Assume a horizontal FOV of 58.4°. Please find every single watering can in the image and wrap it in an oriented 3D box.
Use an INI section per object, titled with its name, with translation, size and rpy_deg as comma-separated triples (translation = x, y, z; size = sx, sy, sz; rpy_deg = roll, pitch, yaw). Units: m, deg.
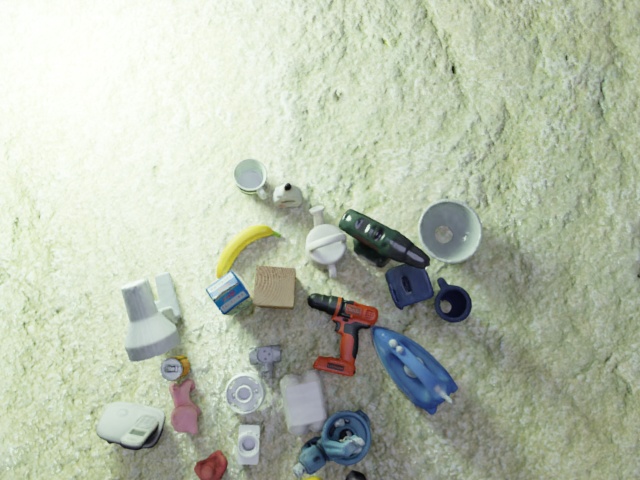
[watering can]
translation = 0.011, 0.006, 1.392
size = 0.101, 0.194, 0.173
rpy_deg = -36, 85, -7

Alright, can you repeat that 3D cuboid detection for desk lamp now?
[desk lamp]
translation = -0.397, 0.175, 1.336
size = 0.118, 0.213, 0.203
rpy_deg = -17, 83, -5

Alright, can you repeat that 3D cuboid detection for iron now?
[iron]
translation = 0.222, 0.303, 1.385
size = 0.119, 0.141, 0.258
rpy_deg = -44, 86, -8

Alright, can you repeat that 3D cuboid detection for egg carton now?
[egg carton]
translation = -0.036, 0.396, 1.394
size = 0.107, 0.069, 0.150
rpy_deg = -11, 82, -4

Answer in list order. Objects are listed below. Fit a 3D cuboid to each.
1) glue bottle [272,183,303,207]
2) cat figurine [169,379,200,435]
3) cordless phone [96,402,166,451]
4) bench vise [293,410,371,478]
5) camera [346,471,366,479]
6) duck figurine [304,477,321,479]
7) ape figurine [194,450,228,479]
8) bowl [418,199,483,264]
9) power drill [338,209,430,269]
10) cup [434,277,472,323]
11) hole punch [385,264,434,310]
[glue bottle]
translation = -0.081, -0.116, 1.416
size = 0.078, 0.173, 0.037
rpy_deg = -9, 82, -4
[cat figurine]
translation = -0.326, 0.399, 1.355
size = 0.067, 0.117, 0.128
rpy_deg = -16, 82, -5
[cordless phone]
translation = -0.443, 0.433, 1.309
size = 0.147, 0.185, 0.094
rpy_deg = 9, 81, -1
[bench vise]
translation = 0.040, 0.486, 1.309
size = 0.121, 0.219, 0.207
rpy_deg = 38, 82, 3
[camera]
translation = 0.113, 0.640, 1.349
size = 0.137, 0.101, 0.143
rpy_deg = 18, 81, 0
[duck figurine]
translation = -0.030, 0.616, 1.353
size = 0.104, 0.086, 0.077
rpy_deg = -39, 85, -7
[ape figurine]
translation = -0.259, 0.543, 1.349
size = 0.078, 0.092, 0.076
rpy_deg = 5, 81, -2
[bowl]
translation = 0.327, -0.018, 1.472
size = 0.167, 0.074, 0.167
rpy_deg = 0, 81, -3
[power drill]
translation = 0.149, 0.010, 1.391
size = 0.229, 0.208, 0.076
rpy_deg = 30, 81, 2
[cup]
translation = 0.317, 0.151, 1.436
size = 0.092, 0.095, 0.118
rpy_deg = -27, 84, -6
[hole punch]
translation = 0.223, 0.113, 1.439
size = 0.101, 0.091, 0.108
rpy_deg = -19, 83, -5
